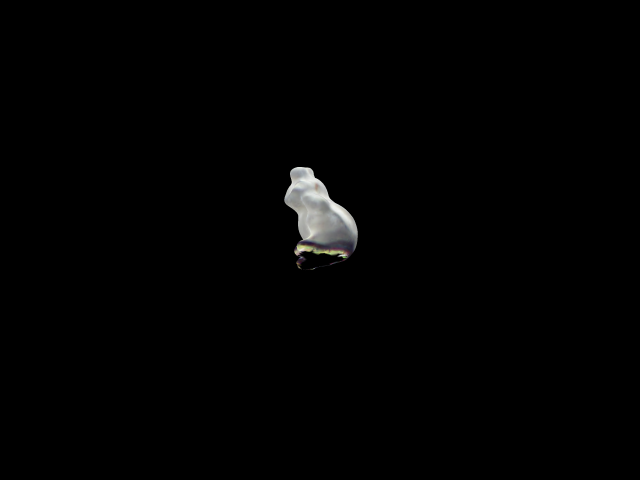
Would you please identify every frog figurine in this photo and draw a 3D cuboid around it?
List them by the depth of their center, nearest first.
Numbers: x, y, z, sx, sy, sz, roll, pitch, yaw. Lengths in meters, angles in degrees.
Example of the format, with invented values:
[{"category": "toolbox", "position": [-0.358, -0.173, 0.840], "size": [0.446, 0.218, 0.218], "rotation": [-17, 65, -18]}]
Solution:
[{"category": "frog figurine", "position": [0.003, -0.043, 0.850], "size": [0.122, 0.162, 0.135], "rotation": [-7, -22, 19]}]
